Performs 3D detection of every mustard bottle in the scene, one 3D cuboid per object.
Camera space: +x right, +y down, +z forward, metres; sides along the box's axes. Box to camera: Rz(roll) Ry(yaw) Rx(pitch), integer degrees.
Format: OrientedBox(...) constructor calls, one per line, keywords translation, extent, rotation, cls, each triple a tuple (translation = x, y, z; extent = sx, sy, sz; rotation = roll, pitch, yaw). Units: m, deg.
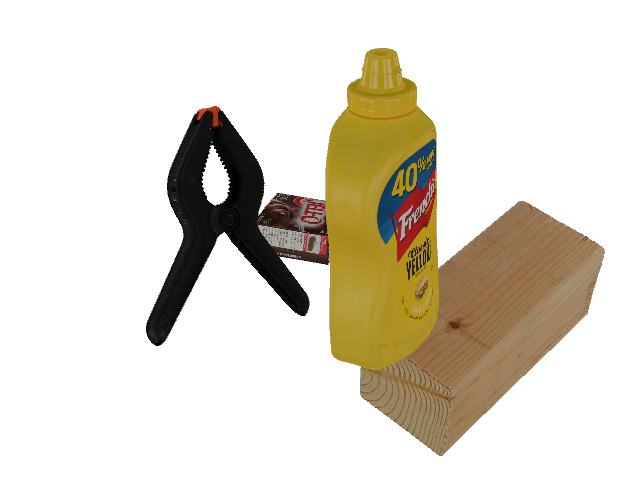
OrientedBox(translation=(0.039, -0.023, 0.654), extent=(0.058, 0.192, 0.096), rotation=(14, 32, 30), cls="mustard bottle")

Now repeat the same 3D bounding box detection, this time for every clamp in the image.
OrientedBox(translation=(-0.082, -0.014, 0.966), extent=(0.164, 0.210, 0.036), rotation=(-1, 1, -34), cls="clamp")

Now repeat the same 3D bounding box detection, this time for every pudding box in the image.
OrientedBox(translation=(-0.020, -0.015, 1.185), extent=(0.090, 0.039, 0.113), rotation=(9, 24, 10), cls="pudding box")

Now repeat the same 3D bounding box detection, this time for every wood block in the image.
OrientedBox(translation=(0.135, 0.067, 0.889), extent=(0.091, 0.090, 0.205), rotation=(34, 54, 29), cls="wood block")
